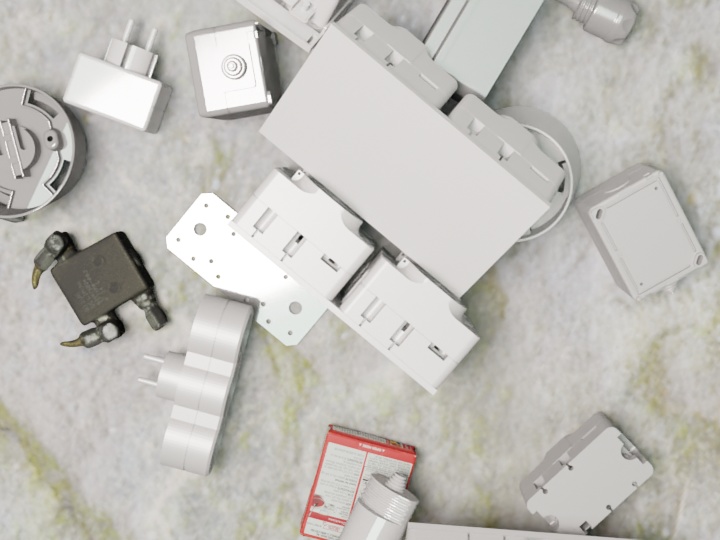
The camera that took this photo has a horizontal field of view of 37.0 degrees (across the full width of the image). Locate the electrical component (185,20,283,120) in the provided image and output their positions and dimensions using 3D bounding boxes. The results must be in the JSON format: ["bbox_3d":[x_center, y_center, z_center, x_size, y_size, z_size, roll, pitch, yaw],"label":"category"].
[{"bbox_3d":[-0.094,-0.144,0.787,0.061,0.096,0.061,-9,95,6],"label":"electrical component"}]

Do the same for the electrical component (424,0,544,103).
[{"bbox_3d":[0.087,-0.181,0.789,0.057,0.078,0.113,30,96,-5],"label":"electrical component"}]

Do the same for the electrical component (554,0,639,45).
[{"bbox_3d":[0.176,-0.195,0.807,0.061,0.035,0.035,25,96,1],"label":"electrical component"}]

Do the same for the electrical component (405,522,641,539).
[{"bbox_3d":[0.124,0.246,0.809,0.186,0.105,0.060,4,54,1],"label":"electrical component"}]

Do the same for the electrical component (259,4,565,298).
[{"bbox_3d":[0.038,-0.085,0.756,0.186,0.060,0.105,40,130,-2],"label":"electrical component"}]

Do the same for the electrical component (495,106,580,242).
[{"bbox_3d":[0.118,-0.071,0.818,0.099,0.064,0.099,3,106,10],"label":"electrical component"}]

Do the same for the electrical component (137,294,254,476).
[{"bbox_3d":[-0.135,0.085,0.833,0.074,0.052,0.138,15,96,0],"label":"electrical component"}]

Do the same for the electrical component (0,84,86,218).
[{"bbox_3d":[-0.258,-0.090,0.812,0.099,0.064,0.099,0,96,2],"label":"electrical component"}]

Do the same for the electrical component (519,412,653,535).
[{"bbox_3d":[0.173,0.160,0.831,0.089,0.055,0.050,-44,93,5],"label":"electrical component"}]

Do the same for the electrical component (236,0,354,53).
[{"bbox_3d":[-0.063,-0.226,0.788,0.121,0.063,0.078,36,55,-2],"label":"electrical component"}]

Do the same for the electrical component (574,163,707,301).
[{"bbox_3d":[0.213,-0.025,0.813,0.062,0.061,0.096,-30,102,4],"label":"electrical component"}]

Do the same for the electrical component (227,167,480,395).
[{"bbox_3d":[0.000,0.000,0.795,0.186,0.105,0.060,40,95,-3],"label":"electrical component"}]

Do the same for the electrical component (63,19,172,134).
[{"bbox_3d":[-0.176,-0.150,0.814,0.066,0.047,0.076,20,94,-2],"label":"electrical component"}]

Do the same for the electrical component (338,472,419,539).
[{"bbox_3d":[0.014,0.191,0.814,0.043,0.043,0.081,25,94,-1],"label":"electrical component"}]
